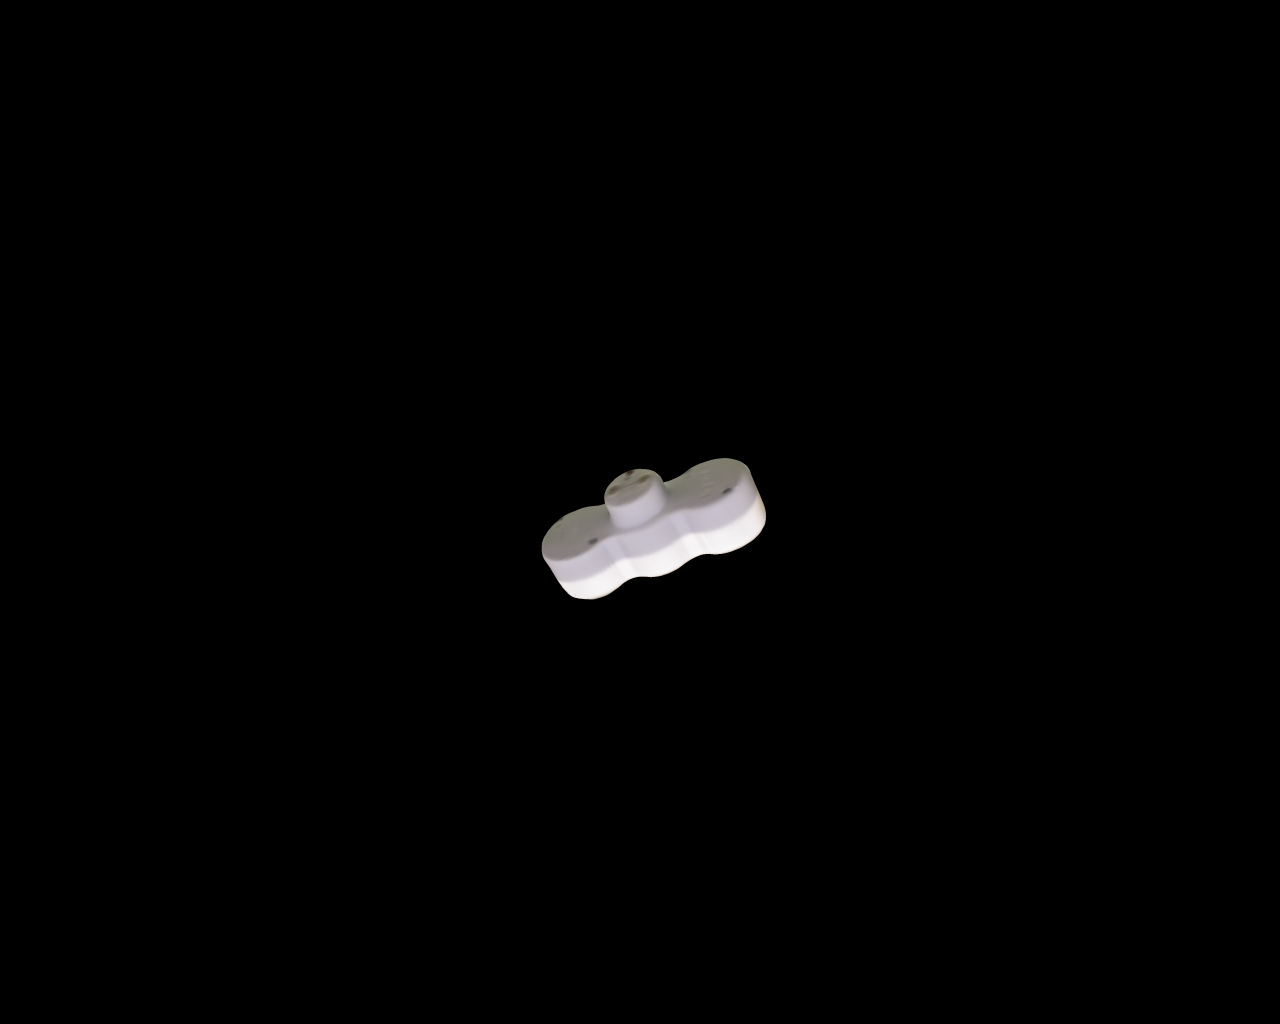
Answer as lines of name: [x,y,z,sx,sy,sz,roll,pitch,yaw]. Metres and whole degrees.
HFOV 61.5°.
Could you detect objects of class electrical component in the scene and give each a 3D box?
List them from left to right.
electrical component: [0.001,-0.003,0.650,0.138,0.073,0.052,-20,31,13]
